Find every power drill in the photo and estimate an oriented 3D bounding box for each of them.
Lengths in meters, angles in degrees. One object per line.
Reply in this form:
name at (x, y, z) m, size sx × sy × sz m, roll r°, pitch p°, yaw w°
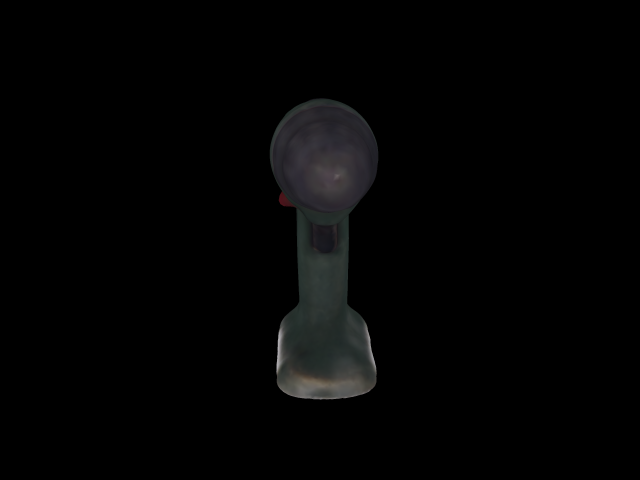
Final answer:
power drill at (0.004, 0.001, 0.400) m, size 0.075 × 0.208 × 0.229 m, roll -2°, pitch 27°, yaw -3°
